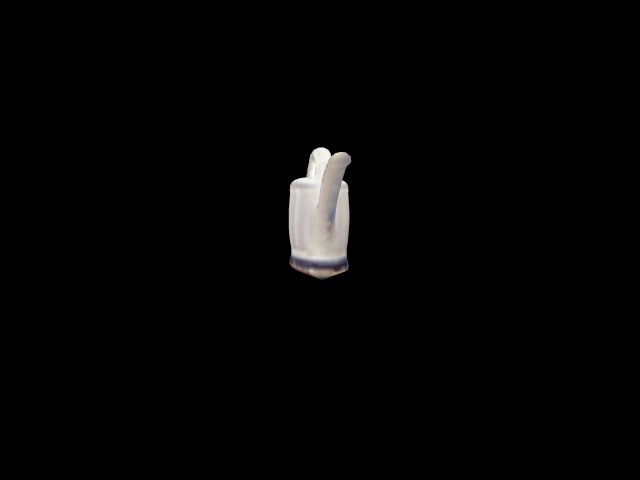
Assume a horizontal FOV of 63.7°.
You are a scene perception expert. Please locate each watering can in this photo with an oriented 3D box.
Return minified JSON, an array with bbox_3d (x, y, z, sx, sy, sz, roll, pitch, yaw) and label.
[{"bbox_3d":[0.003,-0.043,0.850,0.104,0.223,0.349,0,6,-7],"label":"watering can"}]
